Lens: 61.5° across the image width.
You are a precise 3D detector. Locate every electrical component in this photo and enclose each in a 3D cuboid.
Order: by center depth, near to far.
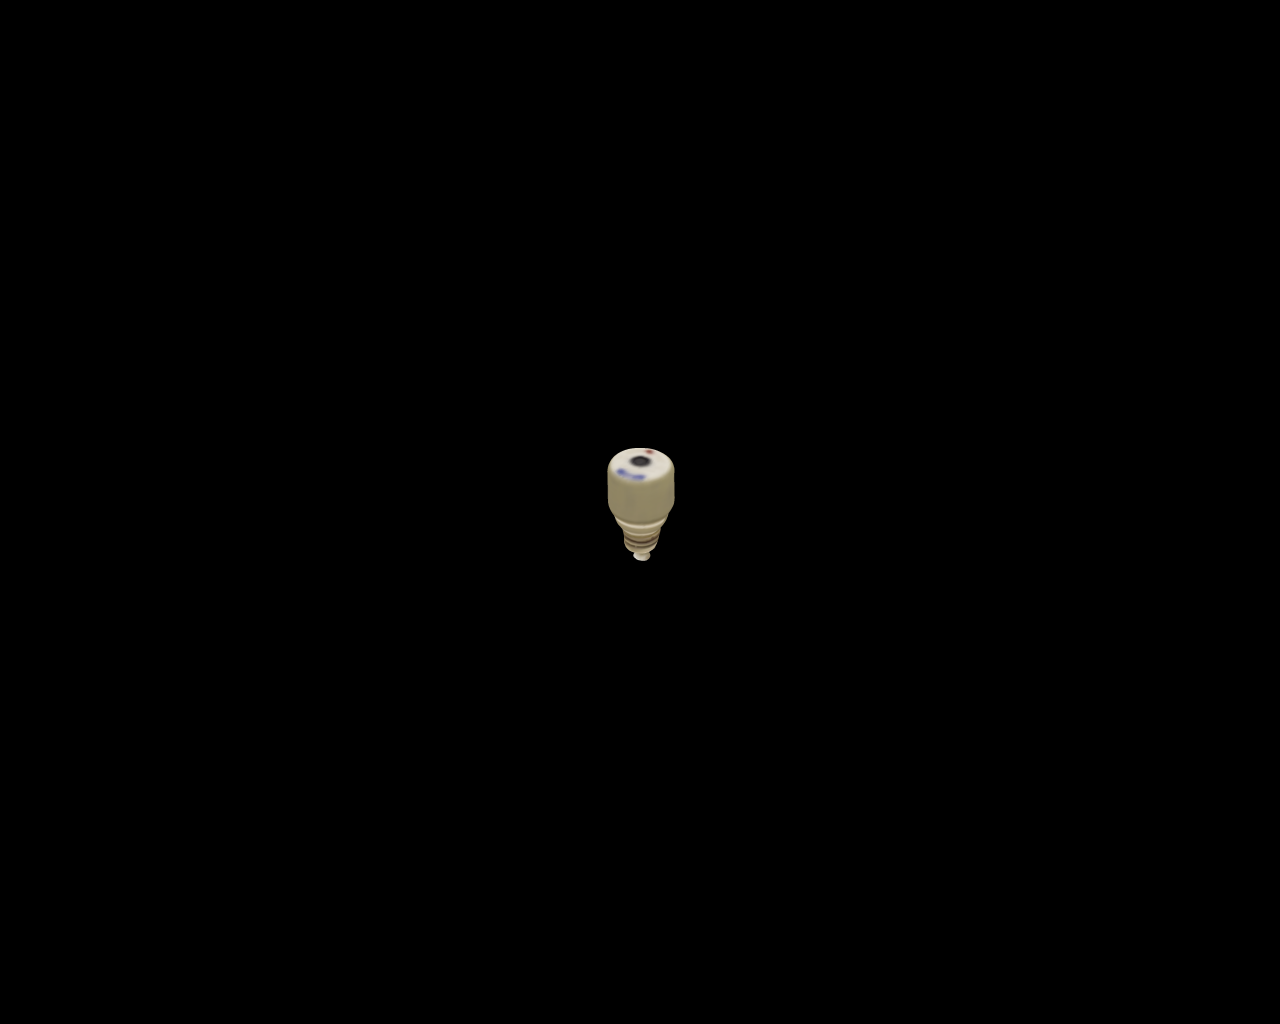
[{"bbox_3d":[0.001,-0.003,0.650,0.040,0.078,0.040,0,36,0],"label":"electrical component"}]
